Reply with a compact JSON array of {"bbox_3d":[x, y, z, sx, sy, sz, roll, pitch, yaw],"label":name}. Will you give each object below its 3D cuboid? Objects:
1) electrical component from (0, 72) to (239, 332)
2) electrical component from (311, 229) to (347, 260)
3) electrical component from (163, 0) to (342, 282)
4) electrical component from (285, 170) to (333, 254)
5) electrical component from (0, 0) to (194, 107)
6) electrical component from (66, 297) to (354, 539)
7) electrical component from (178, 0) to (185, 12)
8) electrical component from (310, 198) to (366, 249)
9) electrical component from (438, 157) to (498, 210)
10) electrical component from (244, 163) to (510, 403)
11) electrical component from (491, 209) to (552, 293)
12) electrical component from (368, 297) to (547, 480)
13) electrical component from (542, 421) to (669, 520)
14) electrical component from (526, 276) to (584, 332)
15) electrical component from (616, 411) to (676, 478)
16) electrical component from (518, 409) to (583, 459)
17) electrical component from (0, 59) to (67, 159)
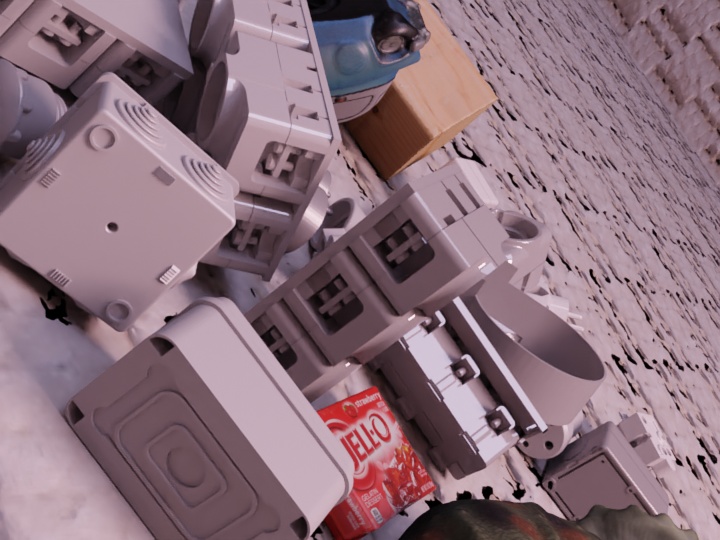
[{"bbox_3d":[-0.118,-0.030,0.517,0.100,0.100,0.048,41,14,-25],"label":"electrical component"},{"bbox_3d":[0.000,0.000,0.719,0.055,0.066,0.048,-2,52,-21],"label":"electrical component"},{"bbox_3d":[-0.073,-0.099,0.649,0.060,0.105,0.186,13,38,-23],"label":"electrical component"},{"bbox_3d":[-0.045,-0.064,0.742,0.074,0.052,0.138,36,30,-34],"label":"electrical component"},{"bbox_3d":[-0.178,-0.156,0.616,0.150,0.062,0.089,27,35,-44],"label":"electrical component"},{"bbox_3d":[-0.066,0.078,0.490,0.113,0.078,0.057,53,28,-1],"label":"electrical component"},{"bbox_3d":[-0.146,-0.204,0.757,0.043,0.043,0.062,32,32,-39],"label":"electrical component"},{"bbox_3d":[-0.001,-0.018,0.768,0.055,0.045,0.045,40,28,-29],"label":"electrical component"},{"bbox_3d":[0.068,-0.060,0.919,0.077,0.066,0.047,0,57,-60],"label":"electrical component"},{"bbox_3d":[0.005,0.013,0.611,0.061,0.150,0.089,54,24,3],"label":"electrical component"},{"bbox_3d":[0.121,-0.012,0.918,0.054,0.059,0.095,26,32,25],"label":"electrical component"},{"bbox_3d":[0.059,0.074,0.724,0.063,0.079,0.121,-31,84,-36],"label":"electrical component"},{"bbox_3d":[0.198,0.176,0.845,0.096,0.062,0.061,53,24,-2],"label":"electrical component"},{"bbox_3d":[0.161,0.038,0.959,0.079,0.043,0.077,15,32,-2],"label":"electrical component"},{"bbox_3d":[0.237,0.159,0.944,0.048,0.055,0.066,18,42,-52],"label":"electrical component"},{"bbox_3d":[0.148,0.122,0.850,0.045,0.045,0.055,57,25,7],"label":"electrical component"},{"bbox_3d":[-0.170,-0.077,0.547,0.062,0.048,0.048,15,44,-58],"label":"electrical component"}]
